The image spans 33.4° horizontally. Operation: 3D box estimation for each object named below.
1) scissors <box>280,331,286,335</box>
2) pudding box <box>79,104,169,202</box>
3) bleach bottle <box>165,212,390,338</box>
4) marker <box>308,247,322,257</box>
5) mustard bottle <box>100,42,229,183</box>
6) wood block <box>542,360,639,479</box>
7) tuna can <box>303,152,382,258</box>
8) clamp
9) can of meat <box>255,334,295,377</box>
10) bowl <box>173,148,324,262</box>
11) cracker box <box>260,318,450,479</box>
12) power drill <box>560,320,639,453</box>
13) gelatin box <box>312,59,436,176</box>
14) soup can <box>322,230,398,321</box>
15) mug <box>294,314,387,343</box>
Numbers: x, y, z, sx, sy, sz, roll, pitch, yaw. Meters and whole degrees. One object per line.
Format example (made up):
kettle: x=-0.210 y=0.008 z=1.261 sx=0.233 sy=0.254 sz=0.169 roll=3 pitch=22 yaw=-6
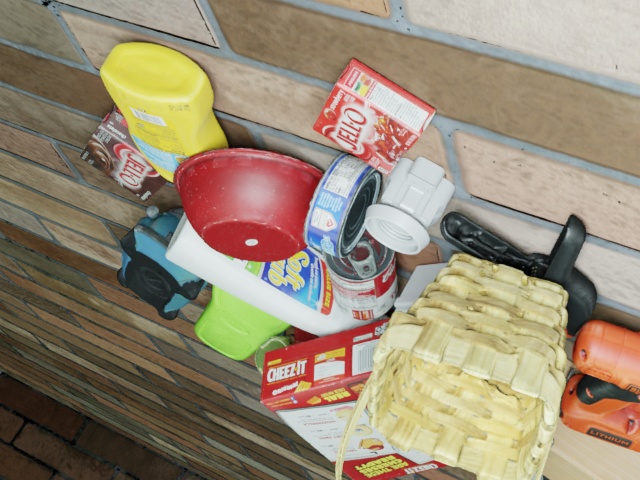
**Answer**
scissors: x=-0.040 y=0.133 z=1.404 sx=0.201 sy=0.016 sz=0.096 roll=49 pitch=148 yaw=-14
pudding box: x=-0.199 y=-0.090 z=1.130 sx=0.090 sy=0.039 sz=0.114 roll=36 pitch=159 yaw=-12
bleach bottle: x=-0.031 y=0.033 z=1.126 sx=0.250 sy=0.102 sz=0.068 roll=29 pitch=151 yaw=-12
marker: x=-0.007 y=0.001 z=1.103 sx=0.121 sy=0.020 sz=0.020 roll=35 pitch=159 yaw=-10
mustard bottle: x=-0.133 y=-0.101 z=0.987 sx=0.096 sy=0.058 sz=0.191 roll=19 pitch=157 yaw=15
wood block: x=0.245 y=0.187 z=1.077 sx=0.206 sy=0.090 sz=0.090 roll=35 pitch=159 yaw=-10
tuna can: x=0.020 y=-0.029 z=0.903 sx=0.034 sy=0.086 sz=0.086 roll=23 pitch=158 yaw=15
clamp: x=0.171 y=0.027 z=0.883 sx=0.120 sy=0.039 sz=0.171 roll=14 pitch=152 yaw=31
can of meat: x=-0.022 y=0.159 z=1.276 sx=0.102 sy=0.057 sz=0.083 roll=54 pitch=-158 yaw=19
bowl: x=-0.061 y=-0.022 z=0.995 sx=0.162 sy=0.055 sz=0.162 roll=6 pitch=155 yaw=3
cracker box: x=0.062 y=0.176 z=1.141 sx=0.164 sy=0.072 sz=0.213 roll=-18 pitch=138 yaw=26
power drill: x=0.298 y=0.139 z=0.939 sx=0.184 sy=0.057 sz=0.188 roll=21 pitch=157 yaw=7
gelatin box: x=0.038 y=-0.091 z=0.813 sx=0.073 sy=0.030 sz=0.089 roll=32 pitch=159 yaw=-3
soup can: x=0.041 y=0.029 z=1.033 sx=0.068 sy=0.068 sz=0.102 roll=24 pitch=159 yaw=17
mug: x=0.033 y=0.111 z=1.222 sx=0.117 sy=0.093 sz=0.082 roll=2 pitch=-179 yaw=-31
